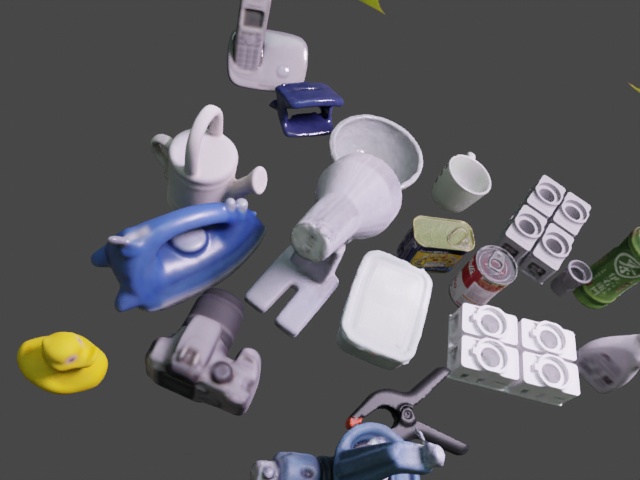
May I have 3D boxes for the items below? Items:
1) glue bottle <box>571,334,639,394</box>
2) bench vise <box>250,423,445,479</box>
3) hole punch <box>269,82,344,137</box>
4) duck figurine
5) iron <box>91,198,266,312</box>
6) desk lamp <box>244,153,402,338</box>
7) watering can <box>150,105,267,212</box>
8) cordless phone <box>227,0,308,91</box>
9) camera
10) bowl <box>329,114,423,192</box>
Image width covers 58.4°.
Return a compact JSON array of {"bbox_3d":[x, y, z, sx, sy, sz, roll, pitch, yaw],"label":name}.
[{"bbox_3d":[0.451,0.168,0.848,0.037,0.173,0.078,-29,70,-29],"label":"glue bottle"},{"bbox_3d":[0.037,0.270,0.635,0.208,0.219,0.121,-9,61,-21],"label":"bench vise"},{"bbox_3d":[-0.025,-0.248,1.023,0.109,0.091,0.101,-9,61,-21],"label":"hole punch"},{"bbox_3d":[-0.316,0.140,0.697,0.104,0.086,0.077,14,56,-7],"label":"duck figurine"},{"bbox_3d":[-0.177,-0.006,0.795,0.259,0.141,0.118,-25,68,-28],"label":"iron"},{"bbox_3d":[0.007,0.003,0.800,0.118,0.213,0.203,35,56,8],"label":"desk lamp"},{"bbox_3d":[-0.163,-0.114,0.836,0.173,0.194,0.101,7,57,-12],"label":"watering can"},{"bbox_3d":[-0.087,-0.357,1.017,0.148,0.185,0.094,1,58,-15],"label":"cordless phone"},{"bbox_3d":[-0.135,0.135,0.743,0.143,0.100,0.137,23,55,-1],"label":"camera"},{"bbox_3d":[0.089,-0.133,0.994,0.167,0.074,0.167,8,57,-11],"label":"bowl"}]
